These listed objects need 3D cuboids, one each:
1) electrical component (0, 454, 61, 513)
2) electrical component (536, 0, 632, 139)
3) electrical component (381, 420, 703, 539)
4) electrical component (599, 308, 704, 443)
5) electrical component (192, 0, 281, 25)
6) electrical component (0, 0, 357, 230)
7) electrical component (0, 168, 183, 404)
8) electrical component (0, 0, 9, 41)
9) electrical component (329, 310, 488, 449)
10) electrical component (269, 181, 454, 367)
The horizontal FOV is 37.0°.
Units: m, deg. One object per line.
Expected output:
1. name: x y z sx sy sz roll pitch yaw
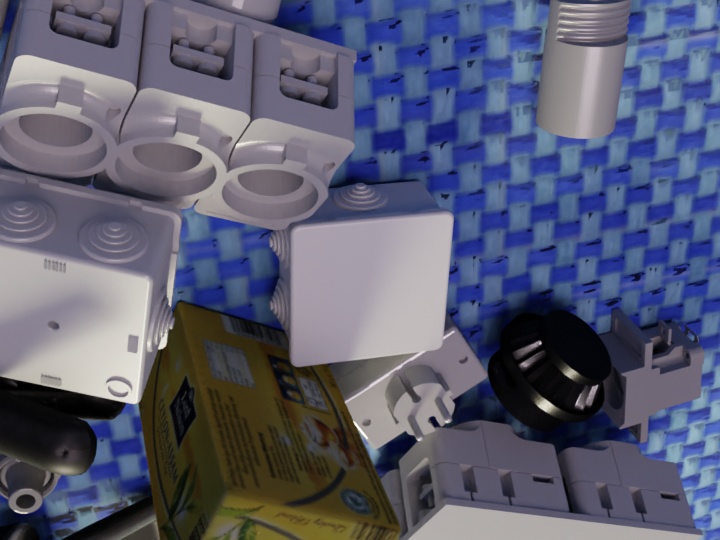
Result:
1. electrical component: -0.185 0.107 0.594 0.048 0.062 0.048 -8 121 -13
2. electrical component: 0.119 -0.115 0.570 0.043 0.043 0.081 -7 121 -14
3. electrical component: 0.107 0.156 0.693 0.186 0.060 0.105 12 138 -23
4. electrical component: 0.187 0.066 0.699 0.064 0.042 0.081 -13 123 -12
5. electrical component: -0.054 -0.144 0.497 0.045 0.045 0.055 7 117 -21
6. electrical component: -0.087 -0.072 0.496 0.150 0.061 0.089 12 150 -23
7. electrical component: -0.133 0.010 0.490 0.100 0.048 0.099 12 130 -3
8. electrical component: -0.215 -0.137 0.446 0.138 0.052 0.073 11 115 -23
9. electrical component: 0.032 0.071 0.633 0.083 0.075 0.047 -34 124 4
10. electrical component: 0.000 0.000 0.597 0.100 0.048 0.099 -6 121 -14
